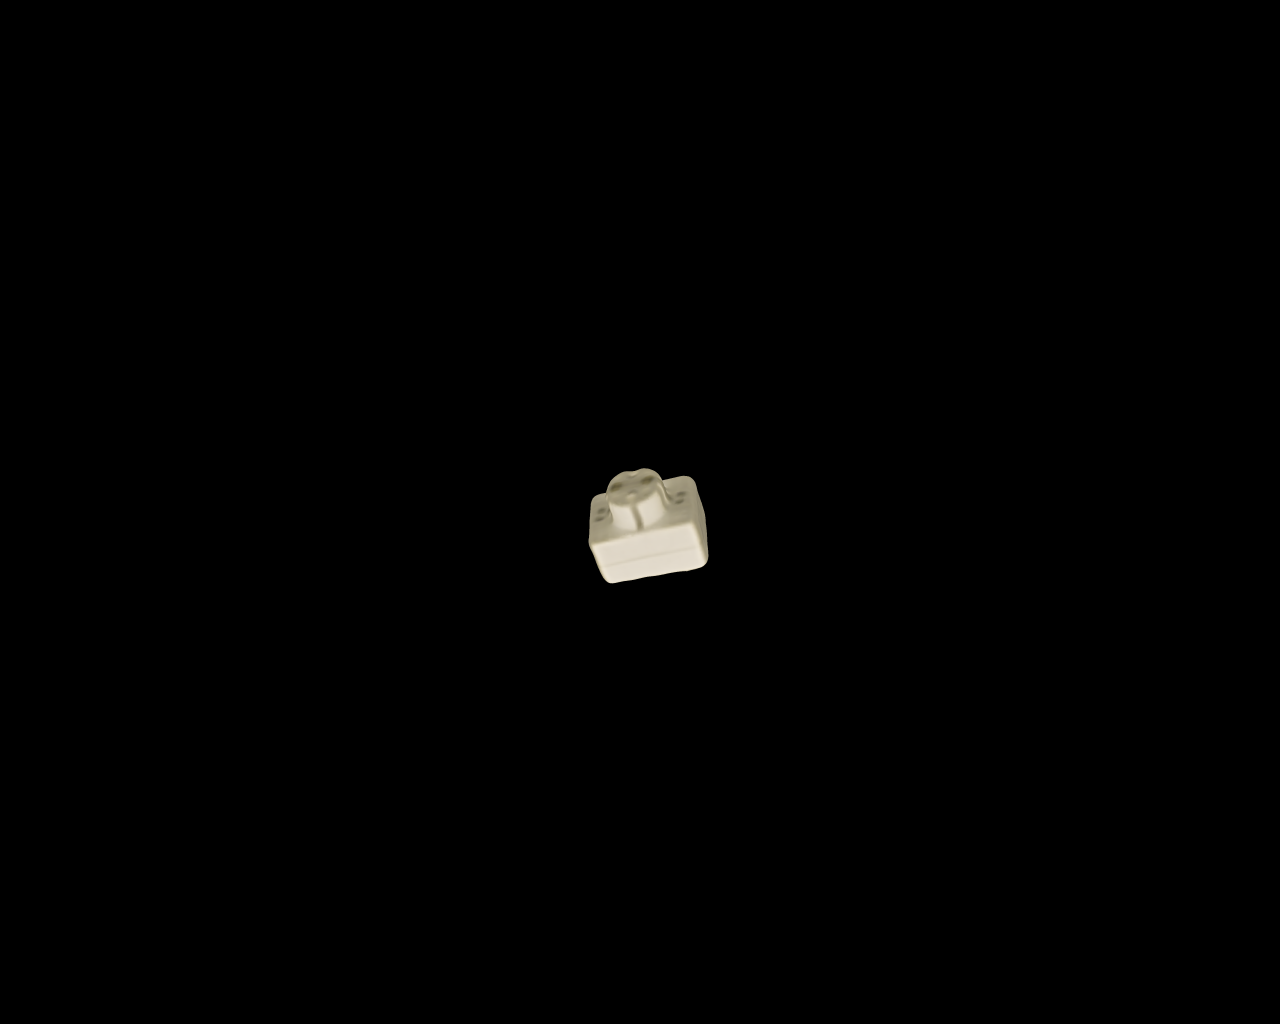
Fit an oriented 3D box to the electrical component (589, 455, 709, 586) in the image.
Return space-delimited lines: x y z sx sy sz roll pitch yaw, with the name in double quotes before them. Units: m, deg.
"electrical component" 0.001 -0.003 0.650 0.066 0.076 0.047 -12 40 10
